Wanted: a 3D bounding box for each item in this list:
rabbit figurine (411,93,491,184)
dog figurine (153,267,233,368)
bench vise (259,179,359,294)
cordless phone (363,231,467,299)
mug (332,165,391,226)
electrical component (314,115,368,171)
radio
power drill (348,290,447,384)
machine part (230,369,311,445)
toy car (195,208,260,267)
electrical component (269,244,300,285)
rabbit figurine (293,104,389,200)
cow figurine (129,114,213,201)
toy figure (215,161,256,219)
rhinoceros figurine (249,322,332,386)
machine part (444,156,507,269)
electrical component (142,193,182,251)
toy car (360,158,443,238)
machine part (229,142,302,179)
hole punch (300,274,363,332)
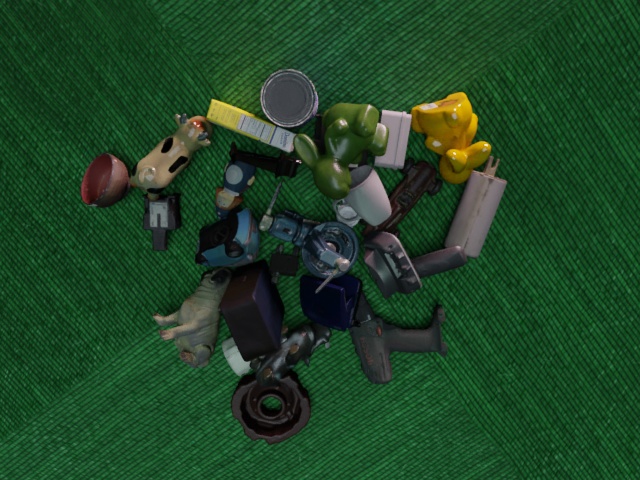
[{"bbox_3d":[0.268,-0.187,1.055,0.122,0.162,0.173,-18,117,-8],"label":"rabbit figurine"},{"bbox_3d":[-0.235,0.167,1.159,0.190,0.121,0.172,-37,133,-9],"label":"dog figurine"},{"bbox_3d":[-0.008,0.006,1.052,0.223,0.241,0.129,34,95,-21],"label":"bench vise"},{"bbox_3d":[0.192,0.032,1.087,0.184,0.089,0.146,-20,117,21],"label":"cordless phone"},{"bbox_3d":[0.086,-0.074,1.057,0.109,0.081,0.107,-40,115,-2],"label":"mug"},{"bbox_3d":[0.041,-0.186,1.095,0.115,0.058,0.134,6,102,2],"label":"electrical component"},{"bbox_3d":[-0.129,0.135,1.077,0.073,0.230,0.131,-18,105,6],"label":"radio"},{"bbox_3d":[0.165,0.188,1.154,0.207,0.086,0.231,-8,93,-2],"label":"power drill"},{"bbox_3d":[-0.108,0.367,1.208,0.179,0.056,0.179,0,101,0],"label":"machine part"},{"bbox_3d":[-0.180,0.012,1.113,0.162,0.109,0.102,-25,138,28],"label":"toy car"},{"bbox_3d":[-0.074,0.053,1.137,0.063,0.021,0.094,8,59,0],"label":"electrical component"},{"bbox_3d":[0.029,-0.163,0.995,0.159,0.121,0.170,17,81,20],"label":"rabbit figurine"},{"bbox_3d":[-0.291,-0.173,1.066,0.085,0.127,0.195,44,73,-10],"label":"cow figurine"},{"bbox_3d":[-0.181,-0.110,1.117,0.064,0.057,0.154,35,104,39],"label":"toy figure"},{"bbox_3d":[-0.058,0.240,1.141,0.190,0.073,0.112,-37,139,-13],"label":"rhinoceros figurine"},{"bbox_3d":[0.319,-0.052,1.105,0.079,0.079,0.243,17,101,-2],"label":"machine part"},{"bbox_3d":[-0.333,-0.040,1.136,0.075,0.048,0.119,-2,102,2],"label":"electrical component"},{"bbox_3d":[0.167,-0.077,1.117,0.089,0.053,0.202,38,99,-9],"label":"toy car"},{"bbox_3d":[-0.109,-0.155,1.053,0.139,0.084,0.039,14,75,-9],"label":"machine part"},{"bbox_3d":[0.016,0.126,1.118,0.142,0.092,0.115,15,100,29],"label":"hole punch"}]
